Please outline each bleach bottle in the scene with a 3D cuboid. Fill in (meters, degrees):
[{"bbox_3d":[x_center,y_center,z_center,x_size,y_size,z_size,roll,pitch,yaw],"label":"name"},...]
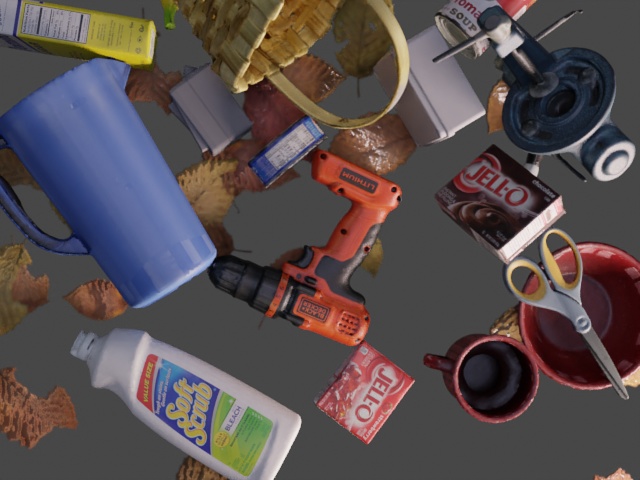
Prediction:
[{"bbox_3d":[-0.151,0.173,1.134,0.251,0.068,0.102,28,87,-3],"label":"bleach bottle"}]

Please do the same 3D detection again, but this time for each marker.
[{"bbox_3d":[0.227,-0.053,1.192,0.020,0.020,0.121,19,88,-6],"label":"marker"}]

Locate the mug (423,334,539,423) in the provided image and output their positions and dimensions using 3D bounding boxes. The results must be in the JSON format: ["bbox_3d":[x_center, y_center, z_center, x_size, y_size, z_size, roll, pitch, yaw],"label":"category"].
[{"bbox_3d":[0.168,0.143,1.155,0.117,0.081,0.093,11,89,-6],"label":"mug"}]

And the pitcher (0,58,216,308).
[{"bbox_3d":[-0.222,-0.049,1.094,0.149,0.144,0.243,-28,98,31],"label":"pitcher"}]

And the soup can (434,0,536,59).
[{"bbox_3d":[0.183,-0.256,1.162,0.102,0.068,0.068,-45,94,-3],"label":"soup can"}]

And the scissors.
[{"bbox_3d":[0.258,0.087,1.140,0.096,0.016,0.202,-16,91,-4],"label":"scissors"}]

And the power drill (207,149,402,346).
[{"bbox_3d":[-0.008,0.001,1.150,0.184,0.057,0.187,23,91,-9],"label":"power drill"}]

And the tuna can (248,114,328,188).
[{"bbox_3d":[-0.035,-0.095,1.131,0.086,0.086,0.034,-40,93,-4],"label":"tuna can"}]

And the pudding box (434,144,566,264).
[{"bbox_3d":[0.193,-0.040,1.149,0.090,0.039,0.114,-42,53,-4],"label":"pudding box"}]

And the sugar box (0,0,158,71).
[{"bbox_3d":[-0.260,-0.214,1.104,0.176,0.093,0.048,6,89,-5],"label":"sugar box"}]

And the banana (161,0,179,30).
[{"bbox_3d":[-0.117,-0.316,1.120,0.070,0.037,0.198,47,112,35],"label":"banana"}]

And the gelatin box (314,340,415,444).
[{"bbox_3d":[0.048,0.166,1.169,0.073,0.030,0.089,38,87,-5],"label":"gelatin box"}]

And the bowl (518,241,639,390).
[{"bbox_3d":[0.290,0.082,1.181,0.162,0.055,0.162,0,90,-6],"label":"bowl"}]
